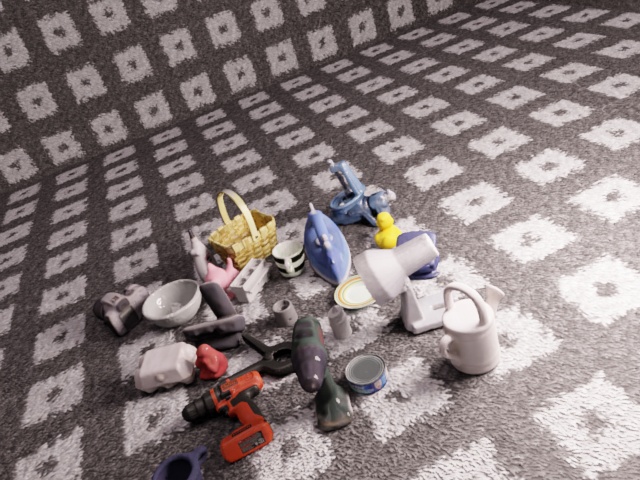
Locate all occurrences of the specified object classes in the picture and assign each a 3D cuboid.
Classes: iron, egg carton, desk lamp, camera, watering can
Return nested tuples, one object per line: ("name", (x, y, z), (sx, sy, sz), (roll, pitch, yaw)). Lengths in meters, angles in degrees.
("iron", (0.014, 0.006, 1.554), (0.118, 0.142, 0.257), (-21, 31, -2))
("egg carton", (-0.365, 0.305, 1.362), (0.150, 0.069, 0.107), (-16, 31, 6))
("desk lamp", (0.193, 0.094, 1.250), (0.203, 0.214, 0.117), (-17, 31, 3))
("camera", (-0.575, 0.185, 1.633), (0.136, 0.101, 0.143), (6, 39, 35))
("watering can", (0.293, 0.155, 1.119), (0.100, 0.194, 0.173), (3, 38, 32))

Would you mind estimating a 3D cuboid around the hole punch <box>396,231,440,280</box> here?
("hole punch", (0.243, 0.038, 1.429), (0.108, 0.091, 0.101), (-4, 34, 23))

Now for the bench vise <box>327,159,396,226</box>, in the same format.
("bench vise", (0.111, -0.148, 1.664), (0.207, 0.220, 0.121), (-12, 32, 12))

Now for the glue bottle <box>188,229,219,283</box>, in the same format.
("glue bottle", (-0.347, 0.041, 1.664), (0.037, 0.173, 0.078), (-8, 33, 17))

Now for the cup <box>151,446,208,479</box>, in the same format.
("cup", (-0.240, 0.446, 1.051), (0.091, 0.095, 0.118), (11, 42, 40))

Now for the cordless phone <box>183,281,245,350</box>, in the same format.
("cordless phone", (-0.274, 0.179, 1.397), (0.147, 0.185, 0.094), (-17, 31, 4))

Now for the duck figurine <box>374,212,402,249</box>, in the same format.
("duck figurine", (0.181, -0.033, 1.577), (0.077, 0.086, 0.104), (-12, 32, 12))

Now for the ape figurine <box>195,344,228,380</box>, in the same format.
("ape figurine", (-0.258, 0.278, 1.324), (0.076, 0.092, 0.077), (-29, 33, -16))

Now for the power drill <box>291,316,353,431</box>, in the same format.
("power drill", (-0.001, 0.262, 1.098), (0.075, 0.209, 0.229), (-18, 31, 1))

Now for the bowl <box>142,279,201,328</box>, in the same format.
("bowl", (-0.391, 0.185, 1.559), (0.167, 0.075, 0.167), (-14, 32, 9))

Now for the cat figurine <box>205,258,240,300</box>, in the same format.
("cat figurine", (-0.269, 0.103, 1.578), (0.067, 0.118, 0.128), (-1, 36, 28))
